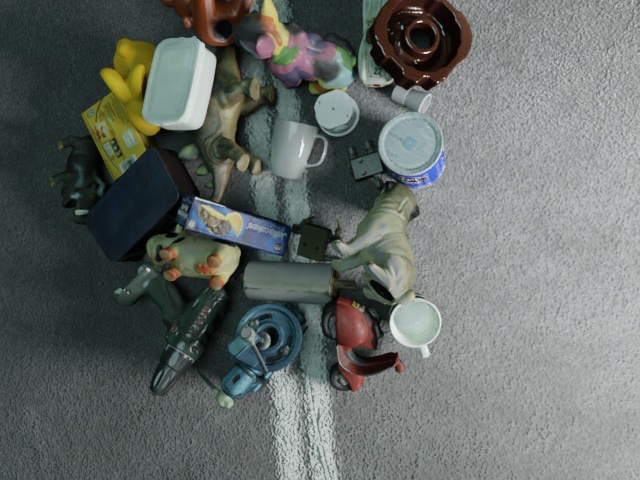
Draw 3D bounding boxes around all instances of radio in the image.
[{"bbox_3d":[-0.351,-0.064,1.065,0.229,0.073,0.131,-40,75,20],"label":"radio"}]

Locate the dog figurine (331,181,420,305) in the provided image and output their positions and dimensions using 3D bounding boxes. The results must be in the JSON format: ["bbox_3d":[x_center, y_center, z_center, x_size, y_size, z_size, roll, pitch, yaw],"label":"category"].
[{"bbox_3d":[0.132,0.001,0.911,0.172,0.121,0.190,42,70,10],"label":"dog figurine"}]

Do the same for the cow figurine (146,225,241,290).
[{"bbox_3d":[-0.241,0.022,1.008,0.195,0.127,0.085,7,116,21],"label":"cow figurine"}]

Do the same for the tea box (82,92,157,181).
[{"bbox_3d":[-0.406,-0.209,1.110,0.098,0.068,0.169,-30,78,11],"label":"tea box"}]

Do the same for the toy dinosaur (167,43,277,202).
[{"bbox_3d":[-0.194,-0.269,1.041,0.199,0.105,0.471,5,78,20],"label":"toy dinosaur"}]

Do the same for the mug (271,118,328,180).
[{"bbox_3d":[-0.042,-0.165,1.009,0.110,0.081,0.107,16,102,9],"label":"mug"}]

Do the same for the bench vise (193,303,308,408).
[{"bbox_3d":[-0.118,0.192,0.928,0.224,0.240,0.129,-38,73,-7],"label":"bench vise"}]

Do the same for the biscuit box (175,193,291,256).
[{"bbox_3d":[-0.152,-0.026,0.969,0.063,0.202,0.059,22,95,58],"label":"biscuit box"}]

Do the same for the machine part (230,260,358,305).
[{"bbox_3d":[-0.051,0.078,0.991,0.243,0.079,0.079,1,86,15],"label":"machine part"}]

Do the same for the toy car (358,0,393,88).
[{"bbox_3d":[0.112,-0.382,0.989,0.074,0.056,0.201,5,88,15],"label":"toy car"}]

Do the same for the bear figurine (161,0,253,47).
[{"bbox_3d":[-0.208,-0.441,0.977,0.196,0.120,0.131,56,144,34],"label":"bear figurine"}]

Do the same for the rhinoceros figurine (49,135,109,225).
[{"bbox_3d":[-0.498,-0.127,1.132,0.112,0.073,0.190,3,85,5],"label":"rhinoceros figurine"}]

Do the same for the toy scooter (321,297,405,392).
[{"bbox_3d":[0.078,0.184,0.938,0.135,0.075,0.183,-2,108,17],"label":"toy scooter"}]

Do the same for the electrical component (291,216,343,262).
[{"bbox_3d":[-0.003,-0.003,1.001,0.102,0.045,0.078,10,102,16],"label":"electrical component"}]

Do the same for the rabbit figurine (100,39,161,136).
[{"bbox_3d":[-0.345,-0.295,1.053,0.122,0.162,0.173,-6,81,5],"label":"rabbit figurine"}]

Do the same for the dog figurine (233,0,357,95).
[{"bbox_3d":[-0.043,-0.337,0.945,0.192,0.219,0.108,13,93,16],"label":"dog figurine"}]

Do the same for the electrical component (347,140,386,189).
[{"bbox_3d":[0.086,-0.135,0.996,0.063,0.021,0.094,-17,83,14],"label":"electrical component"}]

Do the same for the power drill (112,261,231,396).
[{"bbox_3d":[-0.298,0.149,1.025,0.207,0.085,0.232,33,74,25],"label":"power drill"}]

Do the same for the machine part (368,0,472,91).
[{"bbox_3d":[0.172,-0.349,0.936,0.179,0.056,0.179,1,85,-13],"label":"machine part"}]
